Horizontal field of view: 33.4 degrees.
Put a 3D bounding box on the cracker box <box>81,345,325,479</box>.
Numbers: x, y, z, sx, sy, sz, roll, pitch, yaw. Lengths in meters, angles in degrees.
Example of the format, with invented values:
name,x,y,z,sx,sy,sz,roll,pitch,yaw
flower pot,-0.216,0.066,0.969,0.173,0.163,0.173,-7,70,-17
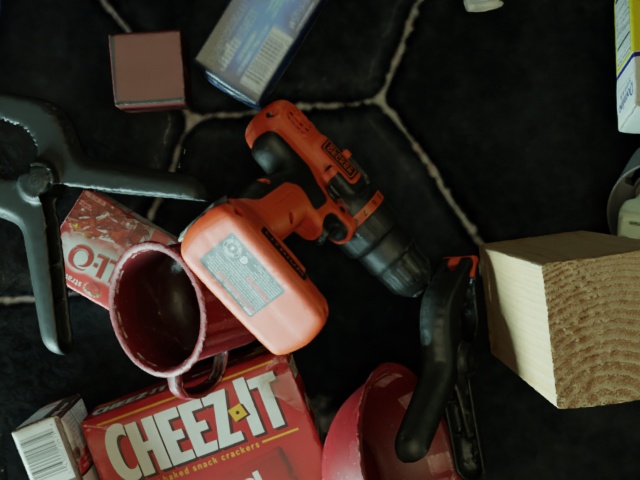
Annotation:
name,x,y,z,sx,sy,sz,roll,pitch,yaw
cracker box,-0.064,0.203,0.805,0.164,0.072,0.214,-20,92,-1

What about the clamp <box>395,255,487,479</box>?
name,x,y,z,sx,sy,sz,roll,pitch,yaw
clamp,0.092,0.093,0.785,0.039,0.120,0.171,-5,78,26

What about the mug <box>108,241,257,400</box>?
name,x,y,z,sx,sy,sz,roll,pitch,yaw
mug,-0.085,0.053,0.744,0.093,0.081,0.117,2,99,37

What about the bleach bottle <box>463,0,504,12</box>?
name,x,y,z,sx,sy,sz,roll,pitch,yaw
bleach bottle,0.092,-0.287,0.757,0.103,0.068,0.251,-4,115,18

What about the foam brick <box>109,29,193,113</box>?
name,x,y,z,sx,sy,sz,roll,pitch,yaw
foam brick,-0.123,-0.123,0.786,0.051,0.078,0.053,-5,94,-2

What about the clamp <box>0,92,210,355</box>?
name,x,y,z,sx,sy,sz,roll,pitch,yaw
clamp,-0.190,-0.045,0.784,0.164,0.036,0.210,-40,78,6

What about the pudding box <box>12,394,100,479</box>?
name,x,y,z,sx,sy,sz,roll,pitch,yaw
pudding box,-0.183,0.179,0.793,0.039,0.090,0.113,-19,92,-2

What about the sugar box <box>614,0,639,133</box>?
name,x,y,z,sx,sy,sz,roll,pitch,yaw
sugar box,0.264,-0.161,0.777,0.093,0.048,0.176,4,66,-2

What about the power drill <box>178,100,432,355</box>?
name,x,y,z,sx,sy,sz,roll,pitch,yaw
power drill,-0.005,0.001,0.747,0.184,0.187,0.057,46,120,-6

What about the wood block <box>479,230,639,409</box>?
name,x,y,z,sx,sy,sz,roll,pitch,yaw
wood block,0.176,0.047,0.736,0.090,0.206,0.091,-8,93,-1

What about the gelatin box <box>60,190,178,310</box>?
name,x,y,z,sx,sy,sz,roll,pitch,yaw
gelatin box,-0.157,0.012,0.815,0.089,0.030,0.073,31,92,-2

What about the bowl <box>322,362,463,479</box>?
name,x,y,z,sx,sy,sz,roll,pitch,yaw
bowl,0.048,0.174,0.782,0.055,0.161,0.162,-19,93,28
